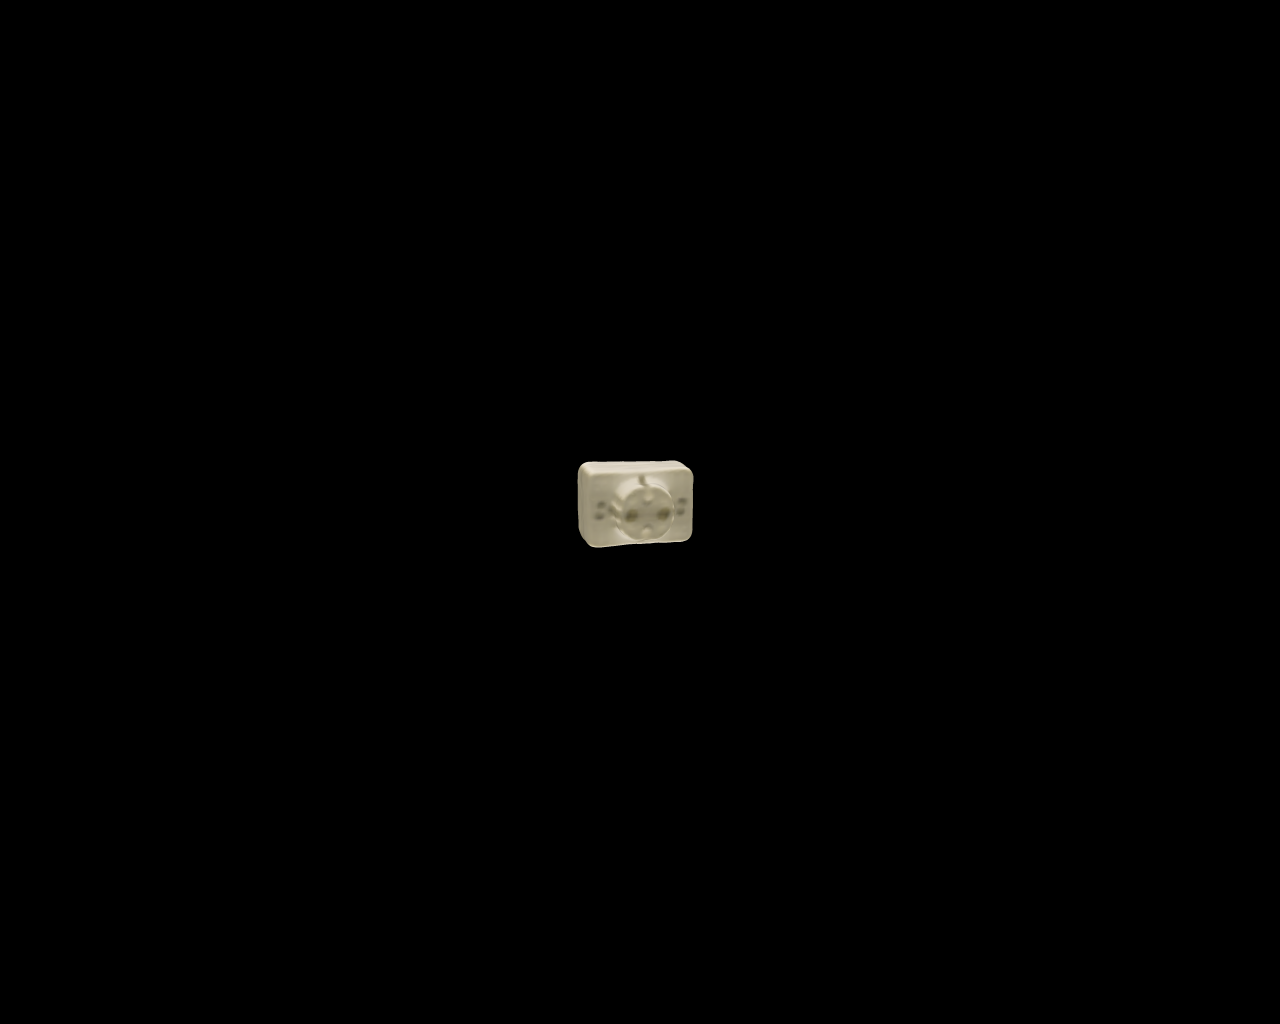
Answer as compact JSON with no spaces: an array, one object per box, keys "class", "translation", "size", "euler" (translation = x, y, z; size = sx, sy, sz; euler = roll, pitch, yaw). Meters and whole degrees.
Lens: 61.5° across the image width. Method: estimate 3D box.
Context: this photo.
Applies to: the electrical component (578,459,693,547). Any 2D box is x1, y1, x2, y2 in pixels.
[{"class":"electrical component","translation":[0.001,-0.003,0.650],"size":[0.066,0.047,0.077],"euler":[-2,12,-11]}]
